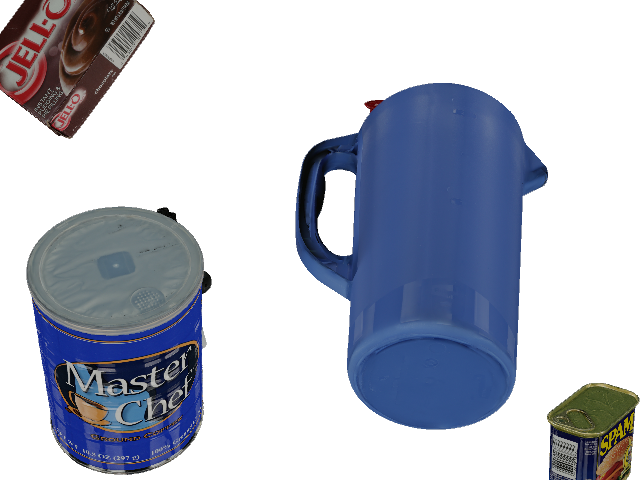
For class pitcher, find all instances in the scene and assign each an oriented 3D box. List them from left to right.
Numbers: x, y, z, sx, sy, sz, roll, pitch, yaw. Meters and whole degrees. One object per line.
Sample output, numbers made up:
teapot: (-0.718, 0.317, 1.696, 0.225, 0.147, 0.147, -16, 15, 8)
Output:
pitcher: (0.071, 0.008, 0.760, 0.149, 0.242, 0.145, -29, -57, 31)

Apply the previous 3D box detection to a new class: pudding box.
pudding box: (-0.190, -0.145, 0.795, 0.090, 0.113, 0.039, 35, -3, 26)

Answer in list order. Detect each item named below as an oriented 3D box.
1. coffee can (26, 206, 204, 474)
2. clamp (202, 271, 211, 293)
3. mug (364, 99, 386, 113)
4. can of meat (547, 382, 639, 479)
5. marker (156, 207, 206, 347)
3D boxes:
coffee can: (-0.125, 0.064, 0.671, 0.103, 0.140, 0.103, 3, 43, -3)
clamp: (-0.201, 0.072, 1.171, 0.120, 0.039, 0.171, -6, 25, 30)
mug: (0.095, -0.082, 0.992, 0.117, 0.081, 0.093, 8, 15, 12)
can of meat: (0.258, 0.195, 1.014, 0.058, 0.084, 0.101, 14, 25, 38)
marker: (-0.115, 0.032, 0.869, 0.020, 0.121, 0.020, -11, 15, 3)
